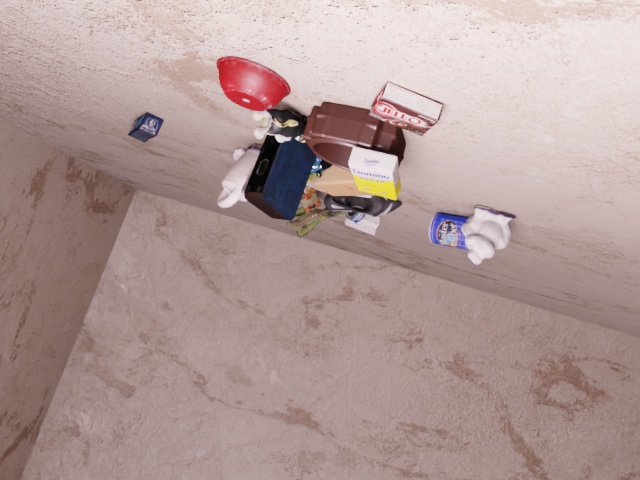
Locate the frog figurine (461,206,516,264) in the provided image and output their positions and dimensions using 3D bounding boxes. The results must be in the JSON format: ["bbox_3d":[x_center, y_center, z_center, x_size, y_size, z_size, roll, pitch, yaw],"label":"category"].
[{"bbox_3d":[0.462,-0.004,1.443,0.137,0.160,0.122,20,173,-14],"label":"frog figurine"}]

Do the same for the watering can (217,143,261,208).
[{"bbox_3d":[-0.211,-0.187,1.535,0.103,0.227,0.347,41,165,-20],"label":"watering can"}]

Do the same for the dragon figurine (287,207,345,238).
[{"bbox_3d":[0.006,-0.098,1.942,0.242,0.122,0.411,-21,-176,3],"label":"dragon figurine"}]
